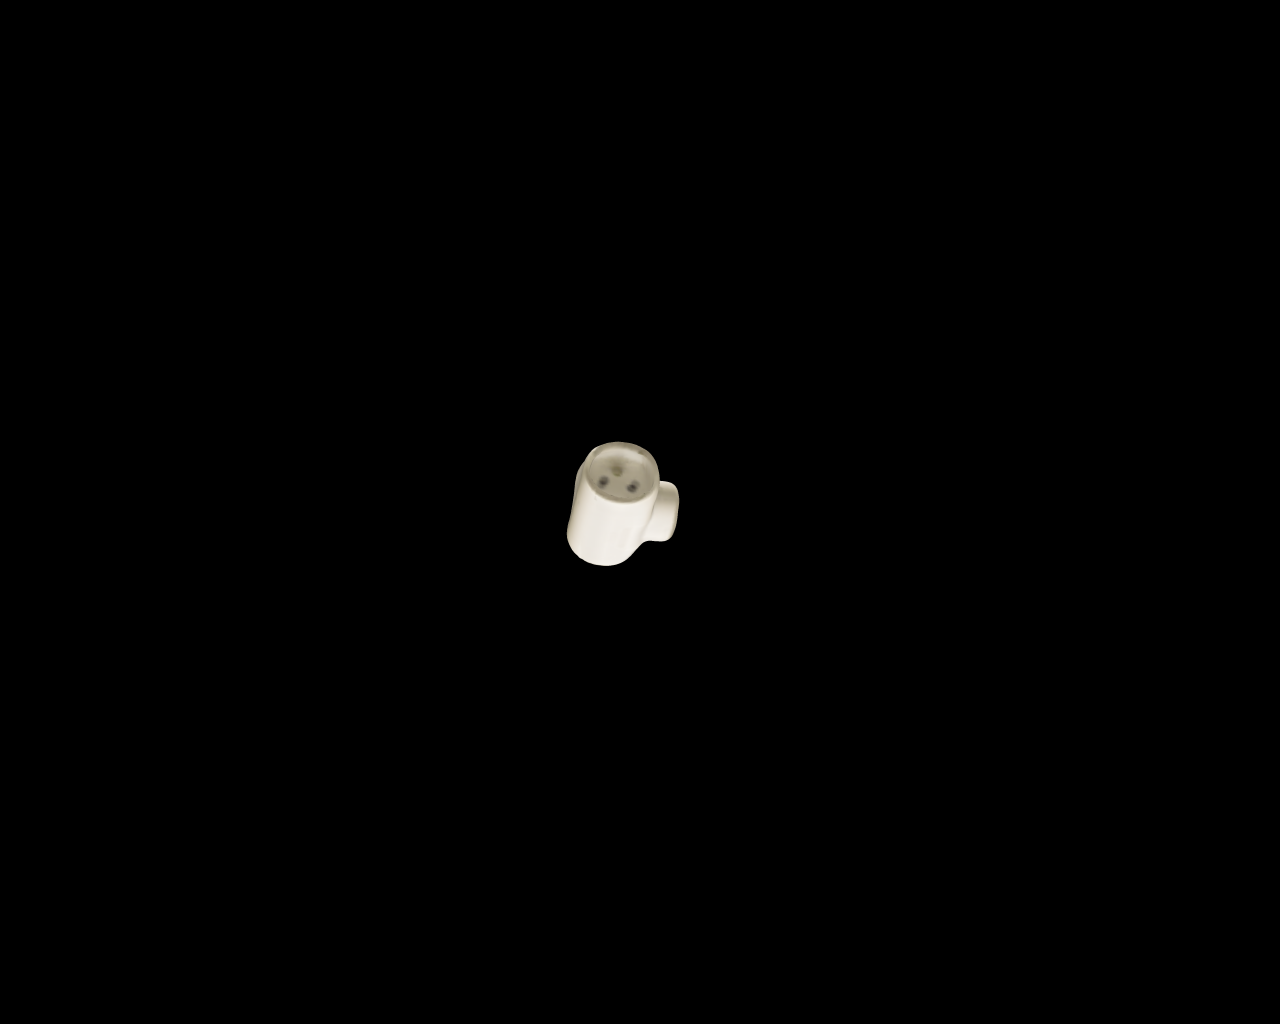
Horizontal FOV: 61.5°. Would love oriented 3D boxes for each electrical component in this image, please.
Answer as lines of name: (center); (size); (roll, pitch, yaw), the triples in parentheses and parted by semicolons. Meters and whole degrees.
electrical component: (0.001, -0.003, 0.650); (0.079, 0.043, 0.077); (6, -32, -9)
